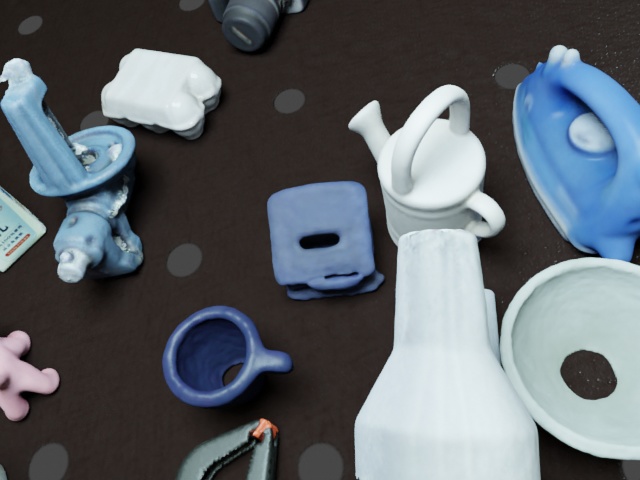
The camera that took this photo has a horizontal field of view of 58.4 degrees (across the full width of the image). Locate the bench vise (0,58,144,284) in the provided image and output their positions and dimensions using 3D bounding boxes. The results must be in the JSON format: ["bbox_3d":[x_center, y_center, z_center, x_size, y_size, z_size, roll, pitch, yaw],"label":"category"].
[{"bbox_3d":[-0.253,-0.069,0.605,0.121,0.220,0.207,-26,60,-2],"label":"bench vise"}]

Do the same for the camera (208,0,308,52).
[{"bbox_3d":[-0.102,-0.337,0.786,0.143,0.101,0.137,9,65,17],"label":"camera"}]

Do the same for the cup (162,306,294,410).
[{"bbox_3d":[-0.074,0.120,0.536,0.117,0.095,0.091,1,62,13],"label":"cup"}]

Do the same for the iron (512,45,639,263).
[{"bbox_3d":[0.265,-0.108,0.559,0.118,0.142,0.258,-23,60,0],"label":"iron"}]

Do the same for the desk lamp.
[{"bbox_3d":[0.094,0.097,0.444,0.117,0.214,0.203,-2,62,11],"label":"desk lamp"}]

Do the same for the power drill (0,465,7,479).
[{"bbox_3d":[-0.372,0.220,0.481,0.229,0.209,0.075,-20,60,1],"label":"power drill"}]

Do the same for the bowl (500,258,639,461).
[{"bbox_3d":[0.237,0.104,0.489,0.167,0.075,0.167,-5,61,10],"label":"bowl"}]

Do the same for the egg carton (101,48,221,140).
[{"bbox_3d":[-0.206,-0.190,0.747,0.150,0.069,0.107,13,66,18],"label":"egg carton"}]

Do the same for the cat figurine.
[{"bbox_3d":[-0.349,0.116,0.585,0.127,0.118,0.067,35,74,26],"label":"cat figurine"}]

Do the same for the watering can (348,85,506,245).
[{"bbox_3d":[0.098,-0.068,0.543,0.172,0.194,0.101,18,67,21],"label":"watering can"}]

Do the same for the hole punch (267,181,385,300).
[{"bbox_3d":[0.005,0.002,0.585,0.108,0.091,0.101,-8,61,8],"label":"hole punch"}]
